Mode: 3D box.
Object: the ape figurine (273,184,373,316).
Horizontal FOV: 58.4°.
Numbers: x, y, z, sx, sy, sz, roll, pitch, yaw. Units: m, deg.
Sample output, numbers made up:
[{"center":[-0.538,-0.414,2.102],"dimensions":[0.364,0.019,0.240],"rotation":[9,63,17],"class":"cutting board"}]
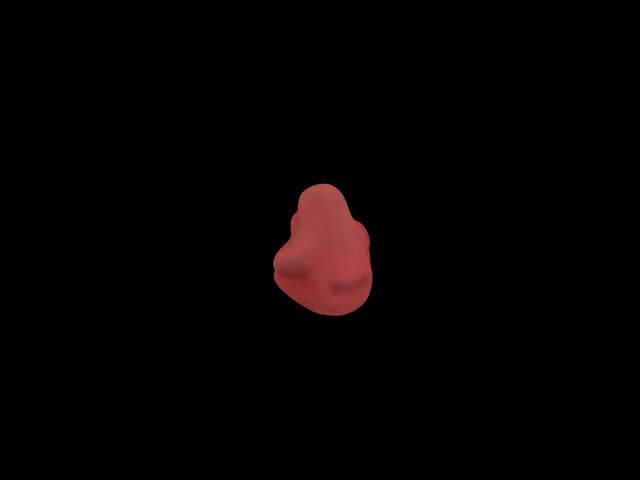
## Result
[{"center":[0.004,0.001,0.400],"dimensions":[0.078,0.092,0.076],"rotation":[-13,38,-18],"class":"ape figurine"}]
